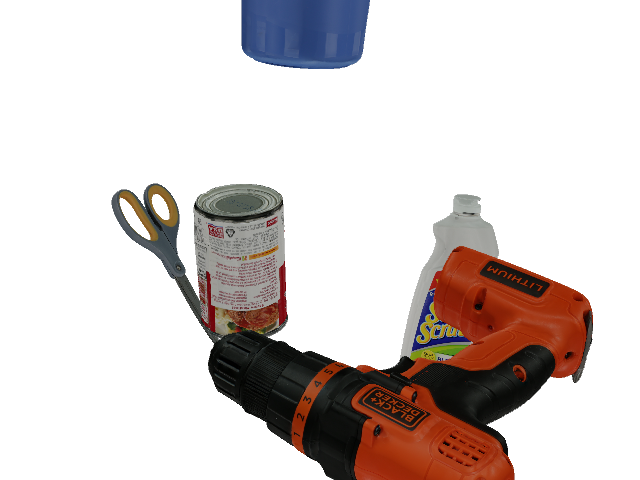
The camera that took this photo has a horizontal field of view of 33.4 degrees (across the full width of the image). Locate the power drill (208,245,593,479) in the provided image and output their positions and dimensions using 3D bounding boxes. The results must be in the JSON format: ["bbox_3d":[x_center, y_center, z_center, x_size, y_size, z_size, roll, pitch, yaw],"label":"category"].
[{"bbox_3d":[0.055,0.070,0.606,0.185,0.057,0.187,25,39,29],"label":"power drill"}]

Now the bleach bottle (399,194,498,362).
[{"bbox_3d":[0.144,0.071,1.215,0.103,0.251,0.068,9,14,16],"label":"bleach bottle"}]

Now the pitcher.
[{"bbox_3d":[-0.002,-0.271,0.900,0.145,0.243,0.149,7,18,7],"label":"pitcher"}]

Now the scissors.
[{"bbox_3d":[-0.160,0.016,1.216,0.016,0.201,0.096,-28,17,37],"label":"scissors"}]

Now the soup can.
[{"bbox_3d":[-0.060,0.016,0.811,0.068,0.102,0.068,-1,24,0],"label":"soup can"}]
